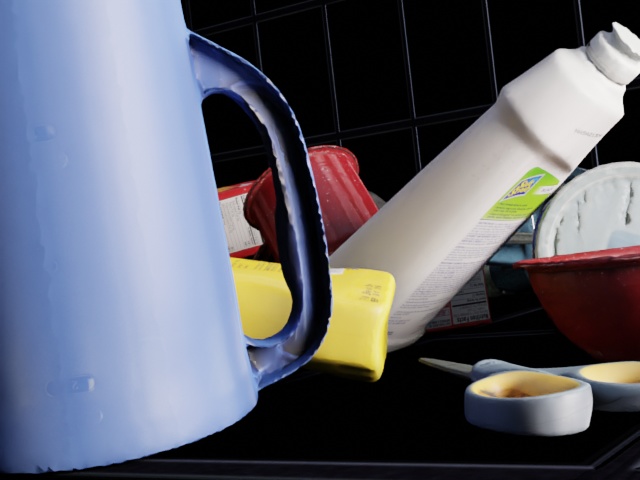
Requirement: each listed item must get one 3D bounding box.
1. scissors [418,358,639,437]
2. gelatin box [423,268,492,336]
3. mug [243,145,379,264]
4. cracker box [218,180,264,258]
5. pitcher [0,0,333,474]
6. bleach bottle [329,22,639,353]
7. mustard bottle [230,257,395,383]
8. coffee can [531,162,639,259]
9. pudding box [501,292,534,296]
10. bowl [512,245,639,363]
[{"bbox_3d":[0.094,0.058,0.449,0.096,0.016,0.201,-5,-1,3],"label":"scissors"},{"bbox_3d":[0.086,0.025,0.795,0.073,0.089,0.030,-6,-3,-32],"label":"gelatin box"},{"bbox_3d":[-0.005,0.001,0.764,0.117,0.081,0.093,-43,-33,23],"label":"mug"},{"bbox_3d":[-0.080,-0.023,1.027,0.214,0.072,0.164,-16,5,7],"label":"cracker box"},{"bbox_3d":[-0.096,-0.036,0.450,0.145,0.243,0.149,-3,7,33],"label":"pitcher"},{"bbox_3d":[0.096,-0.028,0.635,0.102,0.068,0.251,-9,-32,-53],"label":"bleach bottle"},{"bbox_3d":[-0.058,0.033,0.566,0.191,0.058,0.096,8,5,5],"label":"mustard bottle"},{"bbox_3d":[0.188,0.006,0.683,0.103,0.103,0.140,-6,-1,10],"label":"coffee can"},{"bbox_3d":[0.206,0.041,1.166,0.114,0.039,0.089,-9,-1,34],"label":"pudding box"},{"bbox_3d":[0.179,0.029,0.530,0.162,0.055,0.162,-6,-1,0],"label":"bowl"}]
